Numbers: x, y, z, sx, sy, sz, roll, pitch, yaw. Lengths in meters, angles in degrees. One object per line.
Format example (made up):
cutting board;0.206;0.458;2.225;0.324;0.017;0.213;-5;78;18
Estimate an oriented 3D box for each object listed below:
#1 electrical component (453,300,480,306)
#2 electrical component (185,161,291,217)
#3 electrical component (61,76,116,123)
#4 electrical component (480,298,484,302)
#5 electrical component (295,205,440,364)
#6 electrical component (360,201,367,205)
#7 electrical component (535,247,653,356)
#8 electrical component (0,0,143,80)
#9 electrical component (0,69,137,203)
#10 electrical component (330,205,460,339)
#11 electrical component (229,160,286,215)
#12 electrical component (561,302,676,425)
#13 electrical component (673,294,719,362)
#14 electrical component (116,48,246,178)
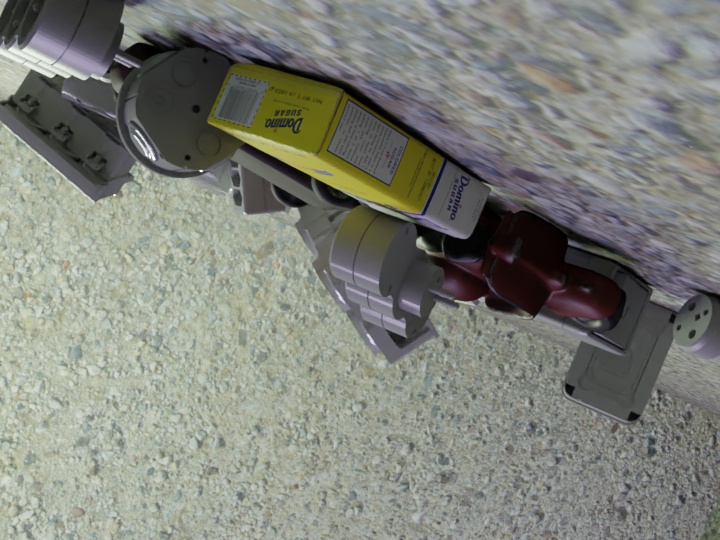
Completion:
electrical component;0.083;-0.007;1.025;0.078;0.063;0.121;46;177;-4
electrical component;-0.145;-0.112;1.088;0.105;0.060;0.186;23;179;25
electrical component;-0.219;-0.156;0.964;0.077;0.044;0.079;24;180;-5
electrical component;0.149;0.008;1.171;0.076;0.047;0.083;8;171;28
electrical component;0.000;0.000;1.025;0.105;0.060;0.186;55;-177;-27
electrical component;0.043;-0.039;0.898;0.089;0.055;0.050;24;178;-37
electrical component;0.193;0.028;0.862;0.061;0.061;0.096;22;178;39
electrical component;-0.162;-0.136;0.627;0.074;0.052;0.138;24;178;-29
electrical component;-0.264;-0.127;0.992;0.121;0.063;0.079;40;-162;2
electrical component;0.034;0.009;0.740;0.074;0.052;0.138;22;165;22
electrical component;-0.077;-0.088;0.994;0.077;0.065;0.047;-7;-171;-19
electrical component;0.245;0.082;1.014;0.078;0.113;0.057;23;176;13
electrical component;0.262;0.047;0.780;0.055;0.045;0.045;24;179;-18
electrical component;-0.108;-0.098;0.669;0.080;0.080;0.051;24;173;-22
